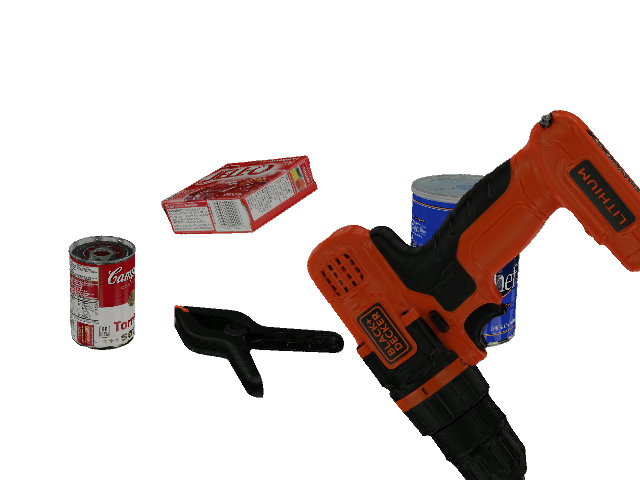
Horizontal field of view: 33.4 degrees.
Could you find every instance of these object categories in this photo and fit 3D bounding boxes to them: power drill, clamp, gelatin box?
[{"bbox_3d":[0.108,0.032,0.612,0.188,0.184,0.057,-39,-4,16],"label":"power drill"},{"bbox_3d":[-0.099,0.122,1.261,0.210,0.036,0.164,14,23,27],"label":"clamp"},{"bbox_3d":[-0.059,-0.033,0.768,0.089,0.030,0.073,-1,25,44],"label":"gelatin box"}]

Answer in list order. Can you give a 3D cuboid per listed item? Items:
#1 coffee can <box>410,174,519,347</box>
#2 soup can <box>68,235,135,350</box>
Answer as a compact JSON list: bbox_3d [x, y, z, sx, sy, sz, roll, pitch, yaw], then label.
[{"bbox_3d":[0.133,0.017,0.991,0.103,0.140,0.103,1,15,0],"label":"coffee can"},{"bbox_3d":[-0.228,0.055,1.115,0.068,0.102,0.068,4,22,-2],"label":"soup can"}]
